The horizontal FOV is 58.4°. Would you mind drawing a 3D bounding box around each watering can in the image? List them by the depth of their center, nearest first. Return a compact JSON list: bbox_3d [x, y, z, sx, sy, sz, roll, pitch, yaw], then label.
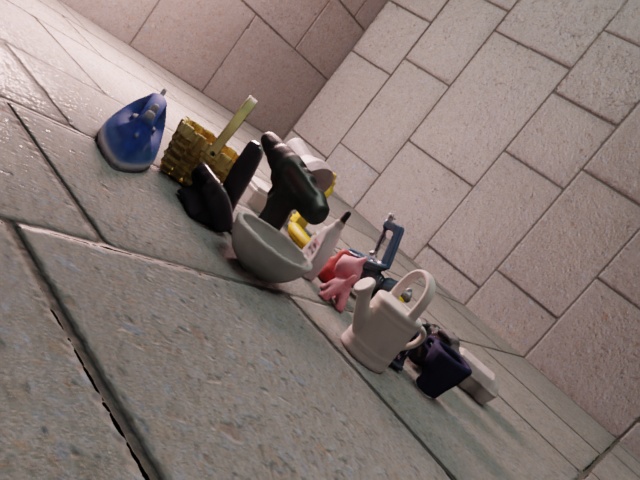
[{"bbox_3d":[0.129,0.132,1.023,0.174,0.194,0.100,29,13,-46],"label":"watering can"}]

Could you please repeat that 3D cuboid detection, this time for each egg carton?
[{"bbox_3d":[0.363,0.324,1.381,0.150,0.069,0.107,40,9,13],"label":"egg carton"}]

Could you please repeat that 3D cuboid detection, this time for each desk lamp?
[{"bbox_3d":[-0.085,-0.174,1.628,0.202,0.213,0.118,45,11,35],"label":"desk lamp"}]

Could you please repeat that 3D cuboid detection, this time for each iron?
[{"bbox_3d":[-0.340,-0.222,1.102,0.119,0.141,0.257,34,10,-23],"label":"iron"}]

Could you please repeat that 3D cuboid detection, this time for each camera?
[{"bbox_3d":[0.240,0.230,1.266,0.142,0.100,0.137,44,11,33],"label":"camera"}]

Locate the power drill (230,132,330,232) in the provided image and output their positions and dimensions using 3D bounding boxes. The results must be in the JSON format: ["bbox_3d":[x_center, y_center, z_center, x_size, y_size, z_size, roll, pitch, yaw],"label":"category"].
[{"bbox_3d":[-0.095,-0.082,1.152,0.229,0.208,0.076,43,10,26],"label":"power drill"}]

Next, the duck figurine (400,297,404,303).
[{"bbox_3d":[0.161,0.164,1.332,0.105,0.086,0.077,34,10,-23],"label":"duck figurine"}]

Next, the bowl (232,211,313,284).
[{"bbox_3d":[-0.099,0.027,1.031,0.167,0.074,0.167,37,9,-7],"label":"bowl"}]

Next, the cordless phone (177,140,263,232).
[{"bbox_3d":[-0.178,-0.122,1.101,0.094,0.185,0.147,29,13,-44],"label":"cordless phone"}]

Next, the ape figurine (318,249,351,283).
[{"bbox_3d":[0.041,0.062,1.345,0.077,0.092,0.076,43,10,27],"label":"ape figurine"}]

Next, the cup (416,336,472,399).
[{"bbox_3d":[0.226,0.252,1.122,0.092,0.095,0.117,30,12,-41],"label":"cup"}]

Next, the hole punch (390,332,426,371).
[{"bbox_3d":[0.143,0.186,1.136,0.109,0.091,0.101,37,9,-5],"label":"hole punch"}]

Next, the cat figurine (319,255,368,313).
[{"bbox_3d":[0.057,0.080,1.237,0.067,0.117,0.128,37,9,-8],"label":"cat figurine"}]

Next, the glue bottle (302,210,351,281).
[{"bbox_3d":[0.012,0.004,1.257,0.037,0.173,0.078,32,11,-33],"label":"glue bottle"}]

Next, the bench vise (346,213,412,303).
[{"bbox_3d":[0.157,0.056,1.419,0.207,0.219,0.121,38,9,-4],"label":"bench vise"}]
